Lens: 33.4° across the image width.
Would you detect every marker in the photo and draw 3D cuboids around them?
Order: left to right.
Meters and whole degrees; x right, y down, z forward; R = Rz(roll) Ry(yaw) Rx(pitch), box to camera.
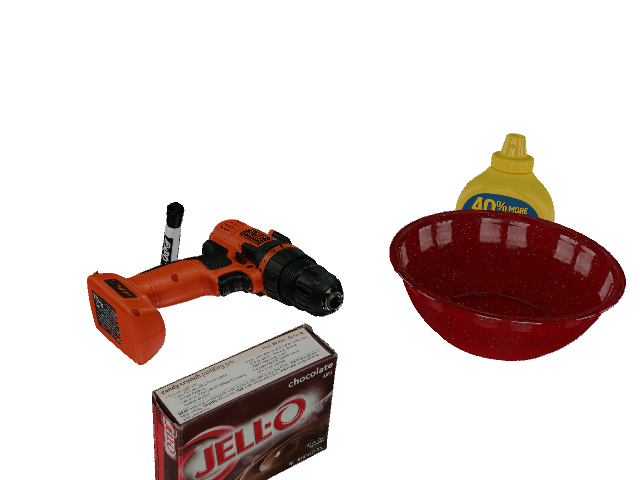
[{"bbox_3d":[-0.164,0.005,1.173,0.020,0.121,0.020,8,42,-7],"label":"marker"}]

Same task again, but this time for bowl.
[{"bbox_3d":[0.126,0.036,0.746,0.162,0.055,0.162,3,28,-2],"label":"bowl"}]

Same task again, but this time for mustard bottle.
[{"bbox_3d":[0.181,-0.011,1.058,0.096,0.192,0.058,12,20,20],"label":"mustard bottle"}]

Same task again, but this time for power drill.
[{"bbox_3d":[-0.096,0.046,0.944,0.187,0.057,0.185,-19,27,-31],"label":"power drill"}]

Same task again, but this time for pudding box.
[{"bbox_3d":[-0.046,0.111,0.651,0.113,0.090,0.039,-24,49,-30],"label":"pudding box"}]
